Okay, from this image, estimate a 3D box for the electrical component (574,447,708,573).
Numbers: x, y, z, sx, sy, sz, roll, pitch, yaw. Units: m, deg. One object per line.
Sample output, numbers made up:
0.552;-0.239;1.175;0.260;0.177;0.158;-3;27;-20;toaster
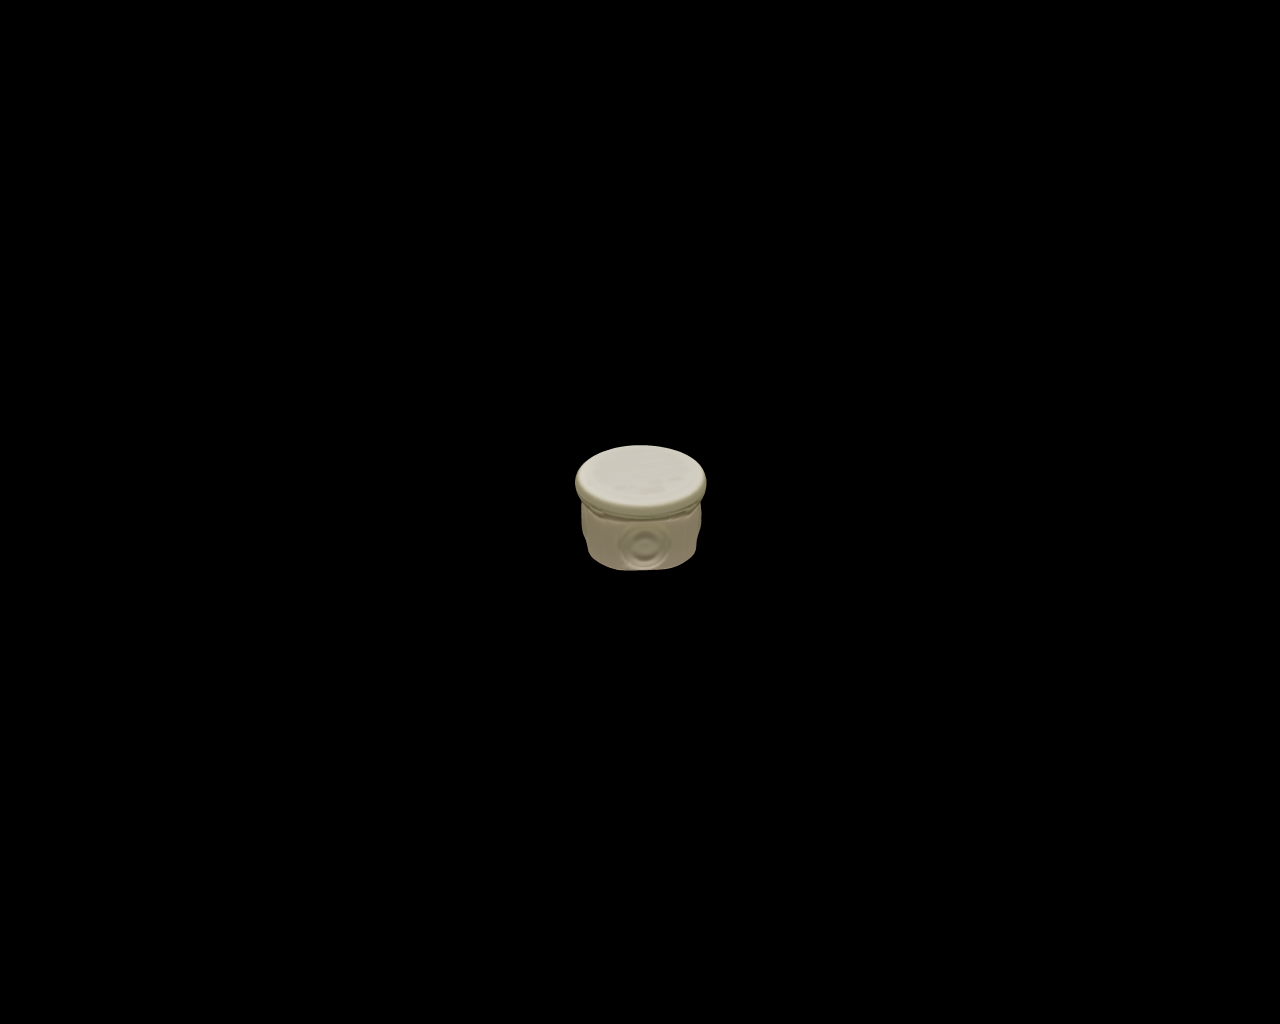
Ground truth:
0.001;-0.003;0.650;0.080;0.050;0.080;0;31;0;electrical component
